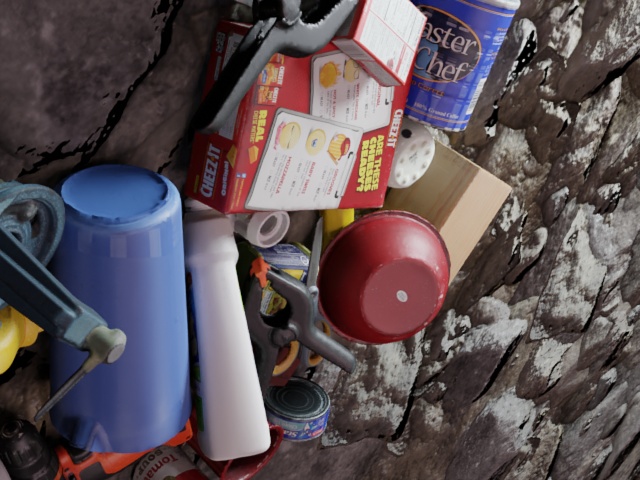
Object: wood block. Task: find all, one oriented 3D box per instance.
[{"bbox_3d":[0.119,-0.006,1.248,0.090,0.090,0.206,20,105,-54],"label":"wood block"}]

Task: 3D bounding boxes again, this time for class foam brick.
[{"bbox_3d":[-0.065,0.126,1.190,0.078,0.051,0.053,18,107,-54],"label":"foam brick"}]

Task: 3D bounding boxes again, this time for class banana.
[{"bbox_3d":[0.005,0.002,1.171,0.069,0.037,0.198,-11,128,-43],"label":"banana"}]

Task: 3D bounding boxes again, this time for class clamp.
[{"bbox_3d":[-0.046,0.099,1.087,0.120,0.039,0.171,-32,119,-4],"label":"clamp"},{"bbox_3d":[-0.039,-0.178,0.865,0.209,0.036,0.164,-19,116,-46],"label":"clamp"}]

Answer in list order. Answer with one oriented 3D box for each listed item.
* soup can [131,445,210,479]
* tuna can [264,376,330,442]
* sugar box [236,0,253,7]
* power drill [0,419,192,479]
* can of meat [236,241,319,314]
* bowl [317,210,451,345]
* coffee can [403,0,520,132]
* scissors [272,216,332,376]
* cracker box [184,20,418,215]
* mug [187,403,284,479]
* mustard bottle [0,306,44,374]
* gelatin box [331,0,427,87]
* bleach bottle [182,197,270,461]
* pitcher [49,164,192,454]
[{"bbox_3d":[-0.153,0.280,1.179,0.068,0.102,0.068,-29,139,-29],"label":"soup can"},{"bbox_3d":[-0.031,0.198,1.260,0.085,0.086,0.034,-16,130,-40],"label":"tuna can"},{"bbox_3d":[-0.092,-0.248,0.833,0.175,0.048,0.093,9,111,-50],"label":"sugar box"},{"bbox_3d":[-0.225,0.200,1.070,0.187,0.057,0.184,-32,144,-22],"label":"power drill"},{"bbox_3d":[-0.061,0.051,1.123,0.083,0.058,0.102,4,117,-48],"label":"can of meat"},{"bbox_3d":[0.078,0.052,1.159,0.162,0.055,0.162,-6,112,-16],"label":"bowl"},{"bbox_3d":[0.127,-0.194,1.080,0.102,0.103,0.140,-5,124,-47],"label":"coffee can"},{"bbox_3d":[-0.026,0.070,1.112,0.096,0.016,0.202,-31,138,-23],"label":"scissors"},{"bbox_3d":[-0.016,-0.113,1.002,0.213,0.072,0.164,-5,113,-47],"label":"cracker box"},{"bbox_3d":[-0.102,0.210,1.181,0.093,0.082,0.117,-39,153,-20],"label":"mug"},{"bbox_3d":[-0.298,0.076,0.840,0.191,0.096,0.058,-9,126,-45],"label":"mustard bottle"},{"bbox_3d":[0.054,-0.190,0.965,0.089,0.030,0.073,32,70,-46],"label":"gelatin box"},{"bbox_3d":[-0.098,0.076,1.020,0.068,0.103,0.251,-8,93,-11],"label":"bleach bottle"},{"bbox_3d":[-0.175,0.054,0.950,0.144,0.149,0.243,-11,126,-24],"label":"pitcher"}]
